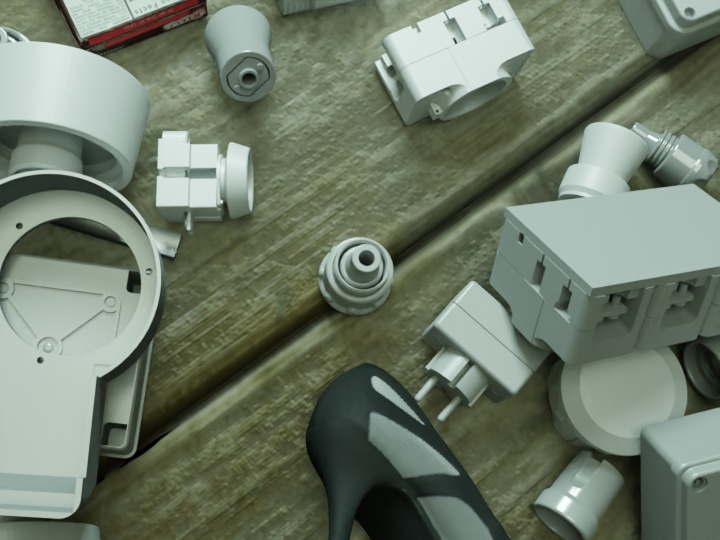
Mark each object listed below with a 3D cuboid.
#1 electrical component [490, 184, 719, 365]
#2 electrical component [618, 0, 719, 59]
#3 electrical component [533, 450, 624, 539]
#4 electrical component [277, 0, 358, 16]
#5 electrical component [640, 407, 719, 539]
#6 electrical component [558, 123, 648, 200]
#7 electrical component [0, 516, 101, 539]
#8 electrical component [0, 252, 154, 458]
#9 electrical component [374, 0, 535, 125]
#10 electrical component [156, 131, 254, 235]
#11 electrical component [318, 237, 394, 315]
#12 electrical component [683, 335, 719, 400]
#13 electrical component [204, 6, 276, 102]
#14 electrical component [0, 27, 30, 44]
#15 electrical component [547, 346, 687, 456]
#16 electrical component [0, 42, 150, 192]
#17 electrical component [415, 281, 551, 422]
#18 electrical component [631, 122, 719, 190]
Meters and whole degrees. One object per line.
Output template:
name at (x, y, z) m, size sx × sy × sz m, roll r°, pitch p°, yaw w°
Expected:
electrical component at (0.167, 0.002, 0.657) m, size 0.150 × 0.061 × 0.089 m, roll -8°, pitch 37°, yaw -26°
electrical component at (0.221, -0.216, 0.752) m, size 0.078 × 0.057 × 0.113 m, roll -23°, pitch 81°, yaw -12°
electrical component at (0.136, 0.140, 0.666) m, size 0.040 × 0.040 × 0.046 m, roll 41°, pitch 69°, yaw 3°
electrical component at (-0.027, -0.198, 0.722) m, size 0.081 × 0.043 × 0.043 m, roll -15°, pitch 79°, yaw -11°
electrical component at (0.229, 0.139, 0.645) m, size 0.109 × 0.056 × 0.108 m, roll -12°, pitch 115°, yaw -10°
electrical component at (0.161, -0.063, 0.714) m, size 0.045 × 0.045 × 0.055 m, roll 27°, pitch 75°, yaw -1°
electrical component at (-0.192, 0.160, 0.584) m, size 0.108 × 0.108 × 0.060 m, roll -1°, pitch 71°, yaw -8°
electrical component at (-0.180, 0.050, 0.635) m, size 0.109 × 0.056 × 0.108 m, roll 8°, pitch 76°, yaw -6°
electrical component at (0.064, -0.137, 0.716) m, size 0.089 × 0.050 × 0.055 m, roll -25°, pitch 82°, yaw -13°
electrical component at (-0.097, -0.056, 0.678) m, size 0.055 × 0.048 × 0.066 m, roll -1°, pitch 77°, yaw 0°
electrical component at (0.000, 0.000, 0.668) m, size 0.048 × 0.062 × 0.048 m, roll 2°, pitch 76°, yaw -7°
electrical component at (0.245, 0.056, 0.698) m, size 0.055 × 0.048 × 0.066 m, roll -20°, pitch 80°, yaw -19°
electrical component at (-0.074, -0.135, 0.684) m, size 0.044 × 0.044 × 0.065 m, roll -6°, pitch 37°, yaw -9°
electrical component at (-0.223, -0.130, 0.669) m, size 0.048 × 0.062 × 0.048 m, roll 2°, pitch 76°, yaw -7°
electrical component at (0.159, 0.077, 0.677) m, size 0.080 × 0.051 × 0.080 m, roll 2°, pitch 76°, yaw -7°
electrical component at (-0.182, -0.079, 0.635) m, size 0.108 × 0.108 × 0.060 m, roll 6°, pitch 68°, yaw -6°
electrical component at (0.066, 0.059, 0.671) m, size 0.066 × 0.047 × 0.076 m, roll 41°, pitch 75°, yaw 3°
electrical component at (0.210, -0.078, 0.730) m, size 0.061 × 0.035 × 0.035 m, roll 36°, pitch 75°, yaw 4°
